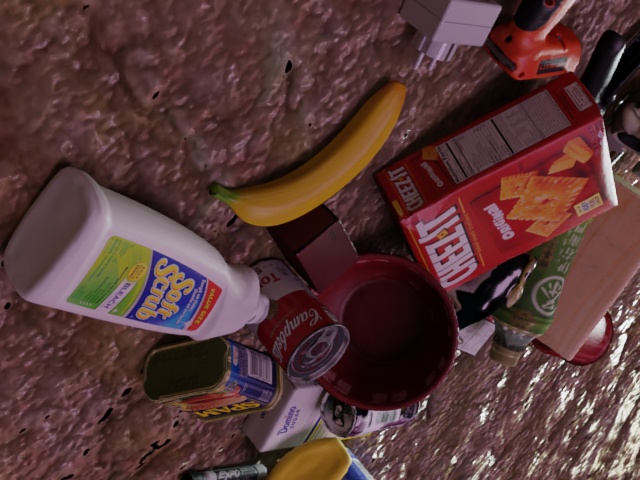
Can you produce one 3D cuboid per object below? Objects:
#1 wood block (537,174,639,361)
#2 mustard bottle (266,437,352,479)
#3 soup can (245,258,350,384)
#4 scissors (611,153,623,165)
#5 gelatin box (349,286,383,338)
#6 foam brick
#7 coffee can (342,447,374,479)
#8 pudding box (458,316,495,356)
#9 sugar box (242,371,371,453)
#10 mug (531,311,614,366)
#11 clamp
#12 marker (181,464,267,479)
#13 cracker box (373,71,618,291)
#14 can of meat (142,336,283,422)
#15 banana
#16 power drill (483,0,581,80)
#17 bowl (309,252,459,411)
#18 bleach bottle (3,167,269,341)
[{"bbox_3d":[0.328,0.032,1.283,0.206,0.090,0.090,-57,167,16],"label":"wood block"},{"bbox_3d":[-0.027,0.279,1.207,0.096,0.058,0.192,-30,165,-21],"label":"mustard bottle"},{"bbox_3d":[-0.030,0.072,0.977,0.068,0.102,0.068,-27,142,-23],"label":"soup can"},{"bbox_3d":[0.297,-0.025,1.287,0.201,0.016,0.096,-39,147,-8],"label":"scissors"},{"bbox_3d":[0.064,0.094,1.134,0.073,0.030,0.089,30,104,-24],"label":"gelatin box"},{"bbox_3d":[-0.006,0.001,0.972,0.053,0.051,0.078,-40,146,-8],"label":"foam brick"},{"bbox_3d":[0.039,0.337,1.294,0.102,0.140,0.103,-27,142,-24],"label":"coffee can"},{"bbox_3d":[0.175,0.086,1.258,0.090,0.039,0.113,-52,143,9],"label":"pudding box"},{"bbox_3d":[0.006,0.180,1.181,0.175,0.048,0.093,6,122,-44],"label":"sugar box"},{"bbox_3d":[0.332,0.106,1.394,0.081,0.093,0.117,17,122,-47],"label":"mug"},{"bbox_3d":[0.275,-0.143,1.097,0.164,0.036,0.210,-18,147,-56],"label":"clamp"},{"bbox_3d":[-0.106,0.261,1.174,0.120,0.020,0.020,6,122,-49],"label":"marker"},{"bbox_3d":[0.178,-0.048,1.049,0.214,0.072,0.164,-28,145,3],"label":"cracker box"},{"bbox_3d":[-0.099,0.126,0.975,0.102,0.057,0.083,-15,154,28],"label":"can of meat"},{"bbox_3d":[0.000,-0.065,0.921,0.197,0.037,0.069,-33,145,-16],"label":"banana"},{"bbox_3d":[0.238,-0.233,0.943,0.184,0.057,0.188,-12,144,-37],"label":"power drill"},{"bbox_3d":[0.061,0.088,1.074,0.162,0.162,0.055,-53,175,13],"label":"bowl"},{"bbox_3d":[-0.123,0.025,0.855,0.103,0.068,0.250,-51,143,14],"label":"bleach bottle"}]
